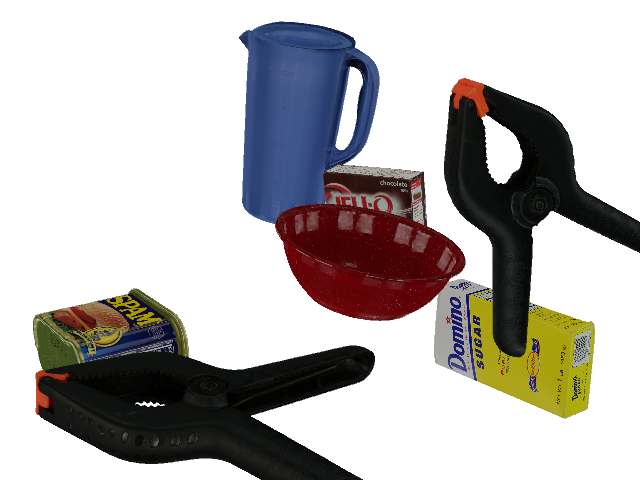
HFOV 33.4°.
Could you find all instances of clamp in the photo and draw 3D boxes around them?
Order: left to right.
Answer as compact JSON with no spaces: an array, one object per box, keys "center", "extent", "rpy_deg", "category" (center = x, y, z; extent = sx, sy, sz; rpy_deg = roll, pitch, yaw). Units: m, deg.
[{"center":[-0.061,0.097,0.635],"extent":[0.210,0.036,0.164],"rpy_deg":[9,23,5],"category":"clamp"},{"center":[0.119,-0.014,0.639],"extent":[0.120,0.171,0.039],"rpy_deg":[-44,18,-7],"category":"clamp"}]

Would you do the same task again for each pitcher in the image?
[{"center":[-0.026,-0.145,1.344],"extent":[0.144,0.243,0.149],"rpy_deg":[-4,26,-23],"category":"pitcher"}]

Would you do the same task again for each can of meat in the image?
[{"center":[-0.159,0.080,0.800],"extent":[0.083,0.057,0.102],"rpy_deg":[-13,21,-31],"category":"can of meat"}]

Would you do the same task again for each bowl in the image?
[{"center":[0.037,0.023,0.893],"extent":[0.162,0.055,0.162],"rpy_deg":[10,20,-4],"category":"bowl"}]

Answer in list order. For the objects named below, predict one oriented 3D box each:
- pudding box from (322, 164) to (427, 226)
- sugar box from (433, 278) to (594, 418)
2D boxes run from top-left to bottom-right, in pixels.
[{"center":[0.060,-0.034,1.170],"extent":[0.114,0.090,0.039],"rpy_deg":[6,24,30],"category":"pudding box"},{"center":[0.193,0.107,1.091],"extent":[0.048,0.093,0.177],"rpy_deg":[-12,20,-41],"category":"sugar box"}]
